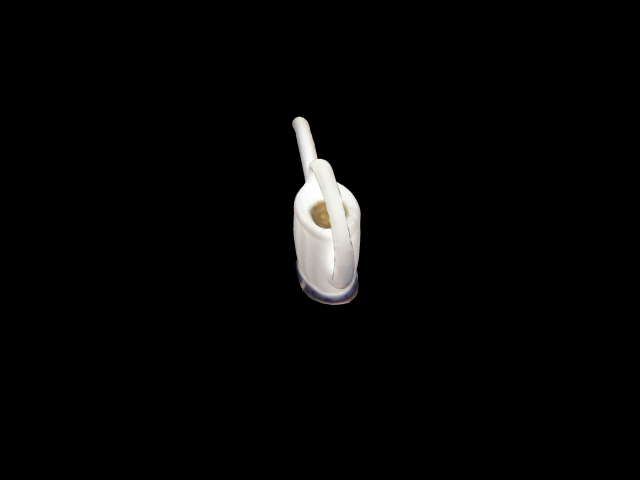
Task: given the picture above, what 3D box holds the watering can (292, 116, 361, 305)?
[{"bbox_3d":[0.003,-0.043,0.850,0.104,0.219,0.356,-7,41,-8],"label":"watering can"}]
